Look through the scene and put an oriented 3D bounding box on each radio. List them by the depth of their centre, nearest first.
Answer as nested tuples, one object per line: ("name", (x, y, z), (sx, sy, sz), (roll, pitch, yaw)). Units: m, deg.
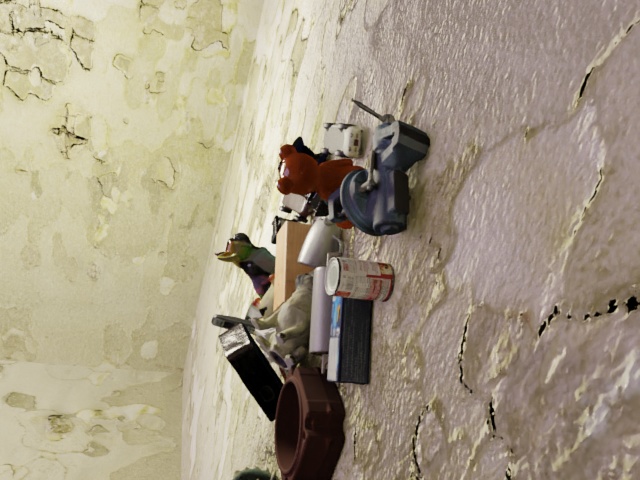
("radio", (-0.154, 0.322, 1.306), (0.229, 0.073, 0.131), (60, 173, -23))

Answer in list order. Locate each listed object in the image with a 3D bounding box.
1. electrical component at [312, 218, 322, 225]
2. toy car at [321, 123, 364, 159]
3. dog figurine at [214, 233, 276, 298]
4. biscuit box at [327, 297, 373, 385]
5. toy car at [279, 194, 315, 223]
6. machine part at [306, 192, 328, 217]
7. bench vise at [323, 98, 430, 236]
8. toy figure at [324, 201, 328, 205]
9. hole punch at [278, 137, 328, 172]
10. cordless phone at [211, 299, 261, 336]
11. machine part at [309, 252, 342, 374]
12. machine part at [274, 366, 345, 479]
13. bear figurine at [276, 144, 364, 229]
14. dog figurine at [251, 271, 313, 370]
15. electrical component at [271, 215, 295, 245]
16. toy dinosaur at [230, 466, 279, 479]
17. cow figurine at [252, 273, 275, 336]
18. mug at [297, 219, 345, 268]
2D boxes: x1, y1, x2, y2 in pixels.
("electrical component", (-0.003, -0.002, 1.253), (0.078, 0.045, 0.102), (-178, 97, -70))
("toy car", (0.047, -0.222, 1.197), (0.202, 0.056, 0.073), (-140, 55, -71))
("dog figurine", (-0.187, 0.082, 1.495), (0.108, 0.219, 0.191), (-145, 66, -74))
("biscuit box", (0.056, 0.155, 0.970), (0.059, 0.063, 0.202), (146, 131, -67))
("toy car", (-0.058, -0.103, 1.457), (0.202, 0.053, 0.089), (31, 105, 66))
("machine part", (0.000, -0.103, 1.293), (0.084, 0.039, 0.139), (-54, 28, 22))
("bench vise", (0.079, -0.095, 0.917), (0.240, 0.129, 0.223), (-32, 60, 51))
("toy figure", (0.026, -0.135, 1.219), (0.064, 0.057, 0.155), (-32, 37, 17))
("hole punch", (-0.038, -0.182, 1.363), (0.142, 0.092, 0.115), (-61, -12, -13))
("cordless phone", (-0.217, 0.222, 1.569), (0.146, 0.184, 0.089), (118, 158, -46))
("machine part", (0.020, 0.141, 1.060), (0.079, 0.079, 0.243), (142, 134, -64))
("machine part", (-0.028, 0.374, 1.082), (0.201, 0.087, 0.201), (-115, 40, -61))
("bear figurine", (-0.002, -0.105, 1.059), (0.132, 0.196, 0.120), (130, 142, -59))
("dog figurine", (-0.039, 0.177, 1.185), (0.121, 0.190, 0.172), (31, 145, 27))
("electrical component", (-0.095, -0.008, 1.494), (0.047, 0.075, 0.119), (122, 149, -48))
("toy dinosaur", (-0.122, 0.551, 1.104), (0.404, 0.131, 0.192), (120, 134, -70))
("cow figurine", (-0.113, 0.190, 1.412), (0.127, 0.085, 0.194), (46, 118, 24))
("mug", (0.010, 0.011, 1.161), (0.110, 0.080, 0.107), (7, 80, 54))
